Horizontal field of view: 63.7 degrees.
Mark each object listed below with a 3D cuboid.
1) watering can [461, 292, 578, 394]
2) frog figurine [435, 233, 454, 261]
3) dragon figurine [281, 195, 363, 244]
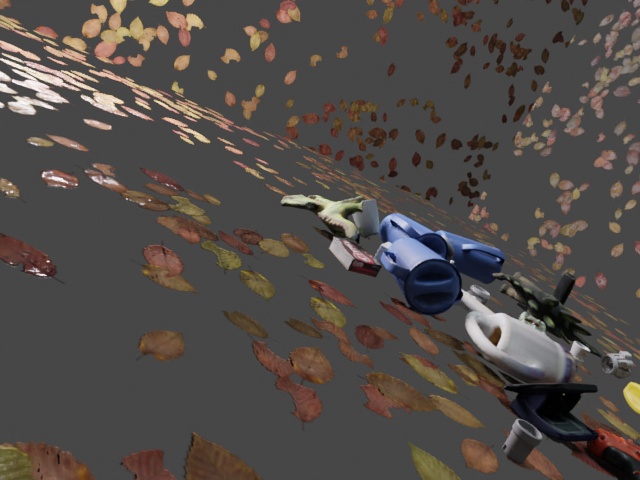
[{"bbox_3d":[0.407,0.211,1.098,0.224,0.103,0.351,29,15,1],"label":"watering can"},{"bbox_3d":[0.363,0.019,1.686,0.137,0.120,0.162,7,27,-2],"label":"frog figurine"},{"bbox_3d":[0.004,-0.074,1.461,0.243,0.121,0.413,11,11,6],"label":"dragon figurine"}]
